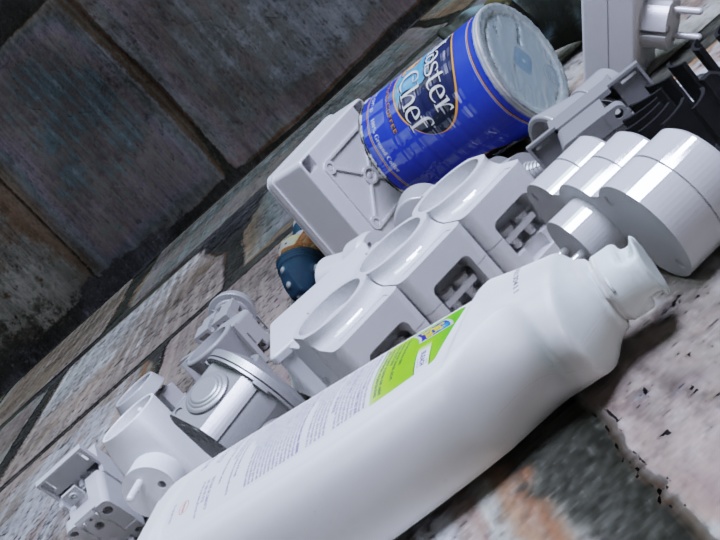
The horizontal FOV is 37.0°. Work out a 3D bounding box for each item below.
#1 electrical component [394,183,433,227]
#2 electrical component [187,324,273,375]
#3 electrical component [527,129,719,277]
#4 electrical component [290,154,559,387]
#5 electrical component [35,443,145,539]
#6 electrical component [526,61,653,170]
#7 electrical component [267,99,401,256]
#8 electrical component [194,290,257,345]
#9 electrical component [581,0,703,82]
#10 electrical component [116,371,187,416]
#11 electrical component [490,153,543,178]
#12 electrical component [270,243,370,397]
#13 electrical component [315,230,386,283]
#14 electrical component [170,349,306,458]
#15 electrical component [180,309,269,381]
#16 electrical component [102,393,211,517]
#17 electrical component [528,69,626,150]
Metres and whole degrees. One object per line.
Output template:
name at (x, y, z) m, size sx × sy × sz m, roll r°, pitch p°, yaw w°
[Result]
electrical component at (0.049, -0.047, 0.821) m, size 0.040 × 0.040 × 0.078 m, roll -38°, pitch 13°, yaw 21°
electrical component at (-0.098, 0.076, 0.822) m, size 0.045 × 0.055 × 0.045 m, roll -40°, pitch 12°, yaw 10°
electrical component at (0.111, -0.021, 0.494) m, size 0.074 × 0.052 × 0.138 m, roll -43°, pitch 12°, yaw -5°
electrical component at (0.037, 0.008, 0.611) m, size 0.150 × 0.061 × 0.089 m, roll -46°, pitch 12°, yaw -15°
electrical component at (-0.180, 0.163, 0.747) m, size 0.042 × 0.081 × 0.063 m, roll -42°, pitch 34°, yaw 5°
electrical component at (0.142, -0.077, 0.625) m, size 0.081 × 0.042 × 0.063 m, roll -39°, pitch 13°, yaw 18°
electrical component at (-0.008, -0.073, 0.932) m, size 0.056 × 0.108 × 0.108 m, roll -25°, pitch 21°, yaw 48°
electrical component at (-0.125, 0.051, 1.027) m, size 0.066 × 0.048 × 0.055 m, roll -37°, pitch 20°, yaw 24°
electrical component at (0.194, -0.170, 0.730) m, size 0.076 × 0.083 × 0.047 m, roll 13°, pitch 44°, yaw 27°
electrical component at (-0.171, 0.119, 0.906) m, size 0.048 × 0.055 × 0.066 m, roll -34°, pitch 14°, yaw 34°
electrical component at (0.089, -0.049, 0.691) m, size 0.081 × 0.043 × 0.043 m, roll -31°, pitch 17°, yaw 45°
electrical component at (-0.010, 0.035, 0.701) m, size 0.100 × 0.048 × 0.099 m, roll -41°, pitch 12°, yaw 4°
electrical component at (0.000, 0.000, 0.802) m, size 0.055 × 0.045 × 0.045 m, roll -31°, pitch 16°, yaw 42°
electrical component at (-0.066, 0.087, 0.623) m, size 0.051 × 0.080 × 0.080 m, roll -52°, pitch 14°, yaw -19°
electrical component at (-0.111, 0.070, 0.921) m, size 0.081 × 0.042 × 0.063 m, roll -32°, pitch 14°, yaw 39°
electrical component at (-0.125, 0.128, 0.670) m, size 0.044 × 0.077 × 0.079 m, roll -38°, pitch 13°, yaw 21°
electrical component at (0.146, -0.100, 0.695) m, size 0.065 × 0.044 × 0.044 m, roll -41°, pitch 11°, yaw -18°
